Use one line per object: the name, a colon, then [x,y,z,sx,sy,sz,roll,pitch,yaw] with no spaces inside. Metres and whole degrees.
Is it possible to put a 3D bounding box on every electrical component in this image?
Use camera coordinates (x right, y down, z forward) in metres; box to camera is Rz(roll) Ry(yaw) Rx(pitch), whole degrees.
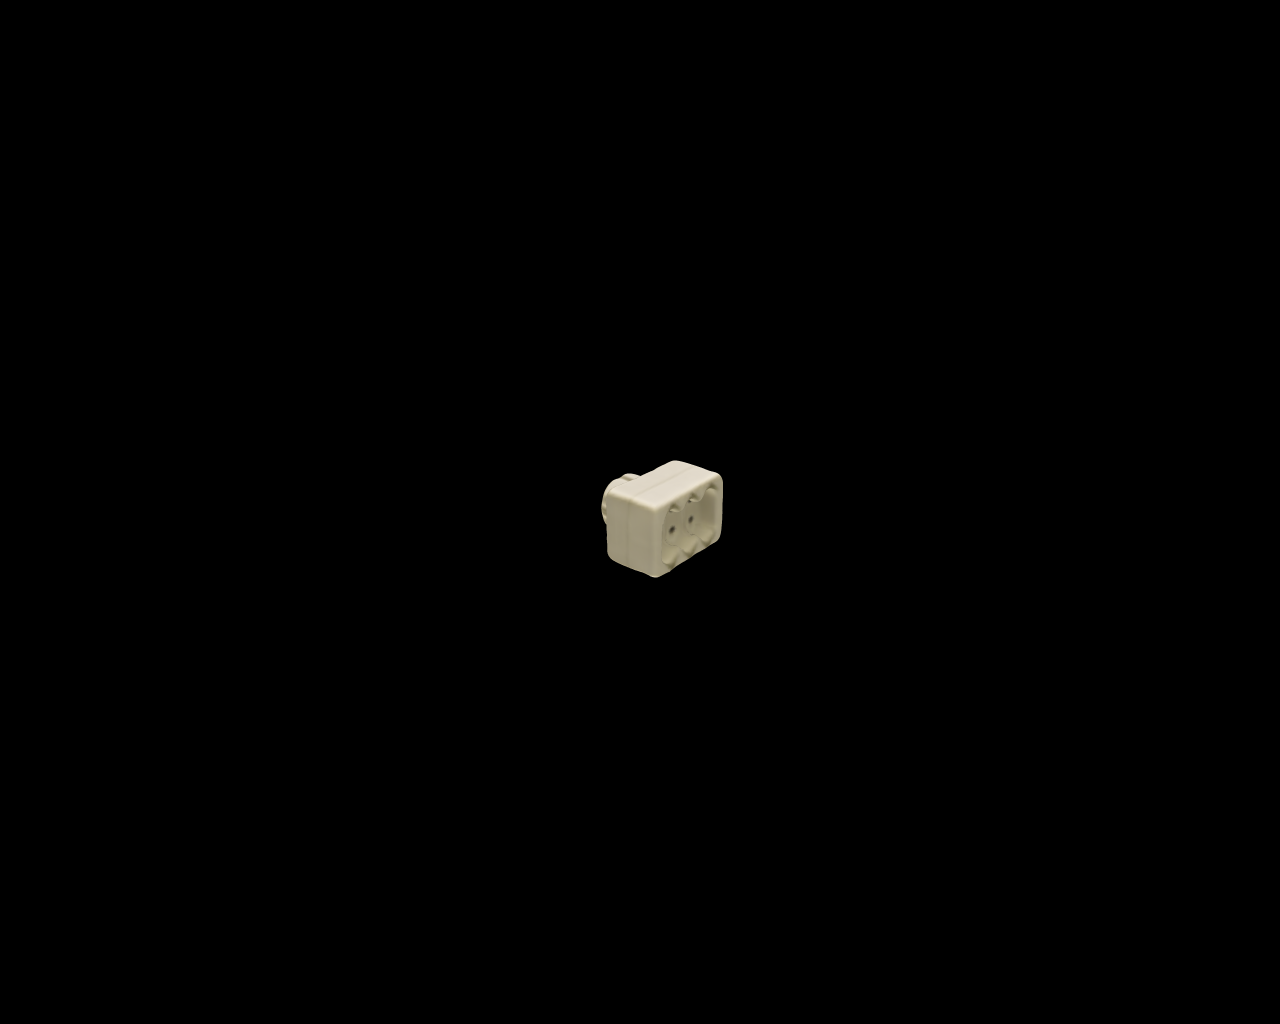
electrical component: [0.001,-0.003,0.650,0.077,0.047,0.066,21,33,36]
